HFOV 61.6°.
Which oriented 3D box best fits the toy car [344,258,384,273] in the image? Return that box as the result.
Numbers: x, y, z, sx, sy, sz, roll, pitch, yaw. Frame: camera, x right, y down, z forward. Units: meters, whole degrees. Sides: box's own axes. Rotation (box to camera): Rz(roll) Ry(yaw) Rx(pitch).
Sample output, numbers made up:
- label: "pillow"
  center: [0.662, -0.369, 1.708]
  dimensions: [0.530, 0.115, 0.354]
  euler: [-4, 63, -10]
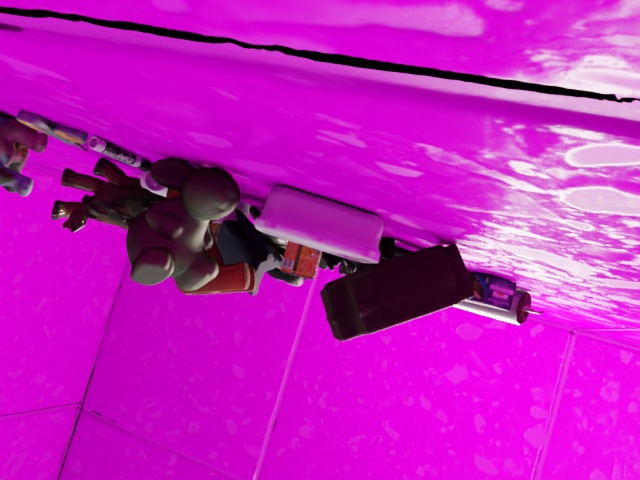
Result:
- label: "toy car"
  center: [0.110, 0.055, 1.011]
  dimensions: [0.089, 0.053, 0.202]
  euler: [-23, -156, -9]

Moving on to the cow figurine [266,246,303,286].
- label: "cow figurine"
  center: [-0.104, 0.032, 1.033]
  dimensions: [0.167, 0.068, 0.098]
  euler: [25, -179, 3]

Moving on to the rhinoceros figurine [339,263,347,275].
- label: "rhinoceros figurine"
  center: [0.138, 0.074, 1.220]
  dimensions: [0.190, 0.073, 0.112]
  euler: [20, -166, 4]

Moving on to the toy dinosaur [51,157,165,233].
- label: "toy dinosaur"
  center: [-0.339, -0.067, 0.997]
  dimensions: [0.199, 0.105, 0.471]
  euler: [22, -167, -5]

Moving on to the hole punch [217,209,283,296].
- label: "hole punch"
  center: [-0.126, 0.022, 0.934]
  dimensions: [0.142, 0.092, 0.115]
  euler: [48, 171, 22]

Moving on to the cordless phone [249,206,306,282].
- label: "cordless phone"
  center: [-0.081, 0.002, 1.125]
  dimensions: [0.147, 0.089, 0.184]
  euler: [50, 177, 27]

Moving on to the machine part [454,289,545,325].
- label: "machine part"
  center: [0.382, 0.134, 1.215]
  dimensions: [0.243, 0.079, 0.079]
  euler: [14, 176, 44]

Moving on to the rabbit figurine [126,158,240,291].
- label: "rabbit figurine"
  center: [-0.167, -0.036, 0.714]
  dimensions: [0.121, 0.170, 0.159]
  euler: [23, -145, -44]

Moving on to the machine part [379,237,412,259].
- label: "machine part"
  center: [0.164, 0.029, 0.925]
  dimensions: [0.139, 0.039, 0.084]
  euler: [16, -175, -22]

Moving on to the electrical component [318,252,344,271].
- label: "electrical component"
  center: [0.019, 0.020, 1.090]
  dimensions: [0.047, 0.075, 0.119]
  euler: [53, 169, -14]

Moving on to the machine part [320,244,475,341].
- label: "machine part"
  center: [0.104, 0.075, 0.783]
  dimensions: [0.201, 0.087, 0.201]
  euler: [-18, 174, -4]

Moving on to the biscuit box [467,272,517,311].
- label: "biscuit box"
  center: [0.317, 0.099, 1.110]
  dimensions: [0.063, 0.059, 0.203]
  euler: [16, 176, -15]

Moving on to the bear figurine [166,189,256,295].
- label: "bear figurine"
  center: [-0.172, -0.013, 0.841]
  dimensions: [0.132, 0.195, 0.120]
  euler: [-3, 169, 0]

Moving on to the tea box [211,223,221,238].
- label: "tea box"
  center: [-0.213, -0.038, 1.159]
  dimensions: [0.068, 0.098, 0.170]
  euler: [18, 178, -21]

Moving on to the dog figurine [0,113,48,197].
- label: "dog figurine"
  center: [-0.527, -0.154, 0.777]
  dimensions: [0.192, 0.108, 0.219]
  euler: [17, 173, 46]

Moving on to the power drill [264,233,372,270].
- label: "power drill"
  center: [-0.002, -0.003, 0.949]
  dimensions: [0.207, 0.086, 0.232]
  euler: [24, 175, 10]
